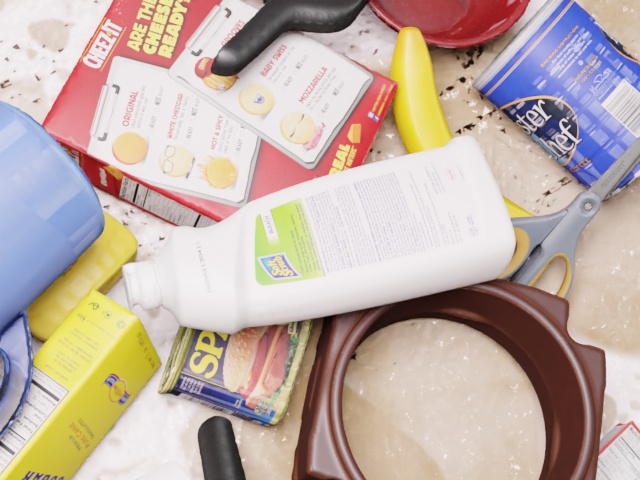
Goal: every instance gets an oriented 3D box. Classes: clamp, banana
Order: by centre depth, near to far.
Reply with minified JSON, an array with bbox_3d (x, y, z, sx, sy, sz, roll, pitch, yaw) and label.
[{"bbox_3d":[-0.036,0.206,0.659,0.036,0.210,0.164,-40,95,11],"label":"clamp"},{"bbox_3d":[-0.035,-0.185,0.770,0.171,0.039,0.120,-24,74,-34],"label":"clamp"},{"bbox_3d":[0.104,-0.069,0.827,0.070,0.037,0.198,-38,97,7],"label":"banana"}]

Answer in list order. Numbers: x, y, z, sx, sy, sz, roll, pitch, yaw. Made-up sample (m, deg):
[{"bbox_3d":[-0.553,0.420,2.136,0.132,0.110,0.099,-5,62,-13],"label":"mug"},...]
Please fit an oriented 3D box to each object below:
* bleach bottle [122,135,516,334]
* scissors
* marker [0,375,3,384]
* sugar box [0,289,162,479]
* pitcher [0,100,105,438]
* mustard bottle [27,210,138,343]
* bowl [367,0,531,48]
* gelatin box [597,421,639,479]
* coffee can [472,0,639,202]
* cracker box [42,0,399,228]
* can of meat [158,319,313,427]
[{"bbox_3d":[-0.005,0.001,0.702,0.250,0.068,0.102,-11,62,-15],"label":"bleach bottle"},{"bbox_3d":[0.180,-0.028,0.803,0.096,0.016,0.202,23,106,-6],"label":"scissors"},{"bbox_3d":[-0.242,0.087,0.721,0.121,0.020,0.020,30,70,-5],"label":"marker"},{"bbox_3d":[-0.177,0.123,0.686,0.048,0.093,0.176,29,69,16],"label":"sugar box"},{"bbox_3d":[-0.238,0.039,0.616,0.145,0.149,0.242,32,65,32],"label":"pitcher"},{"bbox_3d":[-0.225,-0.024,0.735,0.191,0.058,0.096,41,75,0],"label":"mustard bottle"},{"bbox_3d":[0.091,-0.220,0.869,0.162,0.055,0.162,4,74,-13],"label":"bowl"},{"bbox_3d":[0.225,0.192,0.806,0.089,0.030,0.073,-38,85,-20],"label":"gelatin box"},{"bbox_3d":[0.206,-0.114,0.845,0.140,0.103,0.102,42,70,-1],"label":"coffee can"},{"bbox_3d":[-0.072,-0.087,0.784,0.213,0.072,0.164,26,69,-5],"label":"cracker box"},{"bbox_3d":[-0.057,0.073,0.753,0.084,0.057,0.102,21,71,-10],"label":"can of meat"}]
